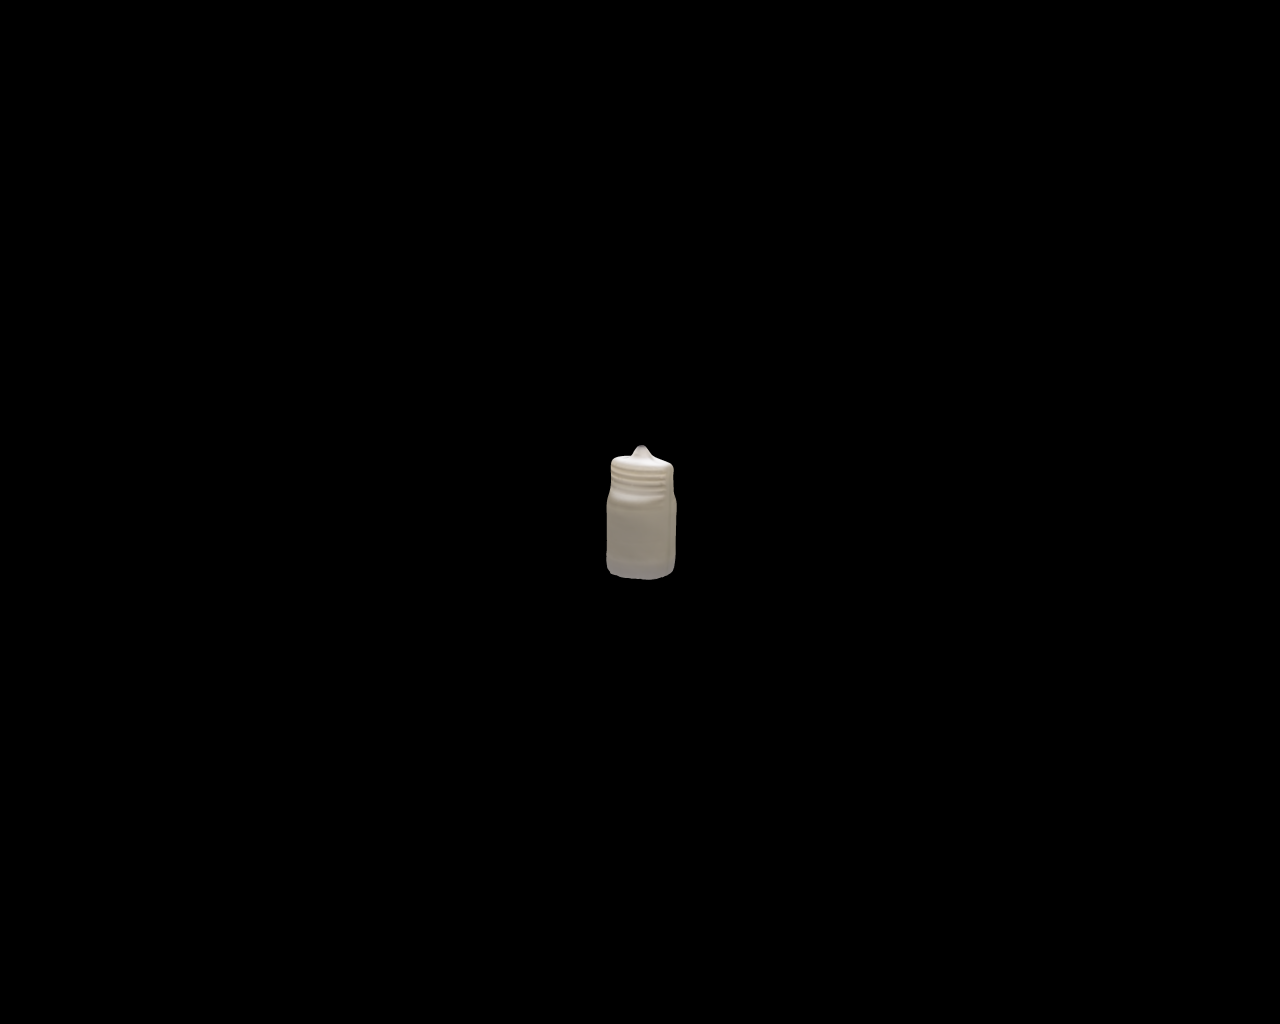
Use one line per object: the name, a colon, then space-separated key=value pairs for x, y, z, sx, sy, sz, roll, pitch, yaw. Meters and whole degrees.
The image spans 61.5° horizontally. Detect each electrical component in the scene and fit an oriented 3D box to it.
electrical component: x=0.001 y=-0.003 z=0.650 sx=0.043 sy=0.080 sz=0.043 roll=0 pitch=16 yaw=0
